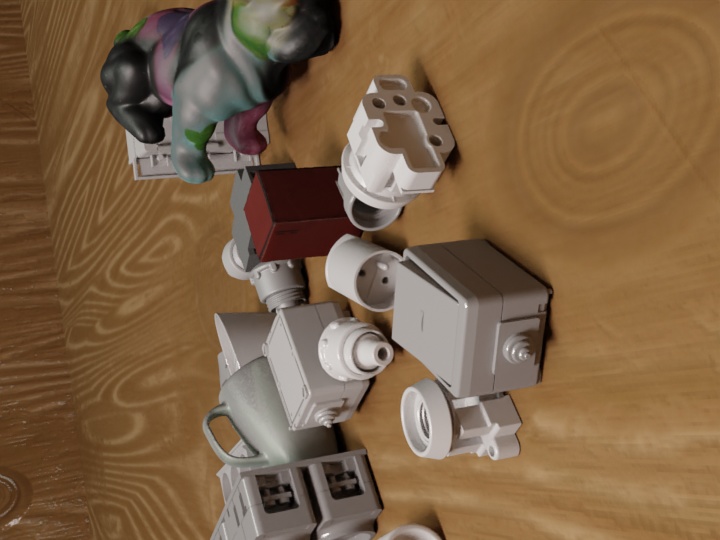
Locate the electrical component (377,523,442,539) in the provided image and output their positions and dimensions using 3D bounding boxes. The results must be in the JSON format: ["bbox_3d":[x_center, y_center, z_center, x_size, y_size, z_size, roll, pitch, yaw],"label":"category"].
[{"bbox_3d":[0.031,0.207,0.748,0.047,0.055,0.055,125,134,-54],"label":"electrical component"}]

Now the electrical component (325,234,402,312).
[{"bbox_3d":[0.000,0.000,0.775,0.081,0.043,0.043,-154,59,-64],"label":"electrical component"}]

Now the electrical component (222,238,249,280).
[{"bbox_3d":[-0.106,-0.016,1.031,0.062,0.043,0.043,150,111,-65],"label":"electrical component"}]

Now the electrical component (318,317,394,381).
[{"bbox_3d":[0.002,0.060,0.790,0.062,0.048,0.048,0,96,61],"label":"electrical component"}]

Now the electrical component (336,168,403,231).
[{"bbox_3d":[0.005,-0.056,0.755,0.046,0.040,0.040,-116,29,-52],"label":"electrical component"}]

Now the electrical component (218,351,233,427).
[{"bbox_3d":[-0.122,0.126,1.112,0.079,0.043,0.077,128,131,-60],"label":"electrical component"}]

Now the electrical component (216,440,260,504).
[{"bbox_3d":[-0.092,0.199,1.033,0.121,0.063,0.078,130,130,-61],"label":"electrical component"}]

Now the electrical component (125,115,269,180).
[{"bbox_3d":[-0.151,-0.129,1.004,0.063,0.121,0.078,170,93,-65],"label":"electrical component"}]

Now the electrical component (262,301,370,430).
[{"bbox_3d":[-0.031,0.080,0.851,0.061,0.061,0.096,115,141,-50],"label":"electrical component"}]

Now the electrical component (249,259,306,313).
[{"bbox_3d":[-0.068,0.021,0.949,0.062,0.048,0.048,70,155,13],"label":"electrical component"}]

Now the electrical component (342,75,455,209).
[{"bbox_3d":[0.021,-0.075,0.684,0.057,0.058,0.078,119,138,-51],"label":"electrical component"}]

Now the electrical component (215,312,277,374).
[{"bbox_3d":[-0.103,0.086,1.026,0.099,0.064,0.099,173,90,-68],"label":"electrical component"}]

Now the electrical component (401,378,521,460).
[{"bbox_3d":[0.058,0.086,0.643,0.048,0.055,0.066,112,144,-50],"label":"electrical component"}]

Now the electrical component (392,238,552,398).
[{"bbox_3d":[0.062,0.029,0.608,0.096,0.061,0.061,-135,43,-57],"label":"electrical component"}]

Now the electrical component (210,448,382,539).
[{"bbox_3d":[-0.060,0.224,0.906,0.186,0.105,0.060,116,141,-53],"label":"electrical component"}]
